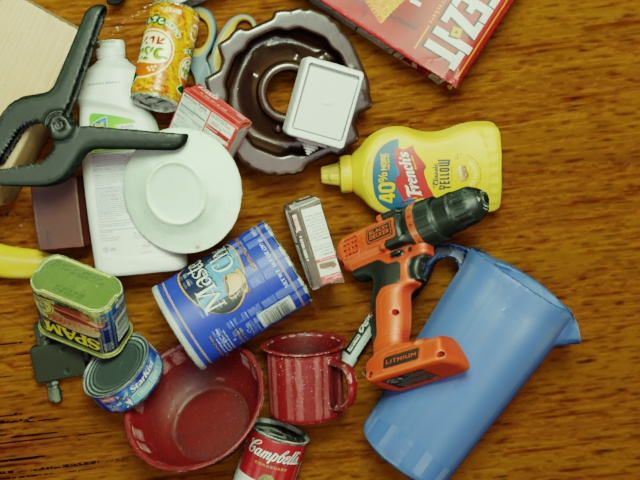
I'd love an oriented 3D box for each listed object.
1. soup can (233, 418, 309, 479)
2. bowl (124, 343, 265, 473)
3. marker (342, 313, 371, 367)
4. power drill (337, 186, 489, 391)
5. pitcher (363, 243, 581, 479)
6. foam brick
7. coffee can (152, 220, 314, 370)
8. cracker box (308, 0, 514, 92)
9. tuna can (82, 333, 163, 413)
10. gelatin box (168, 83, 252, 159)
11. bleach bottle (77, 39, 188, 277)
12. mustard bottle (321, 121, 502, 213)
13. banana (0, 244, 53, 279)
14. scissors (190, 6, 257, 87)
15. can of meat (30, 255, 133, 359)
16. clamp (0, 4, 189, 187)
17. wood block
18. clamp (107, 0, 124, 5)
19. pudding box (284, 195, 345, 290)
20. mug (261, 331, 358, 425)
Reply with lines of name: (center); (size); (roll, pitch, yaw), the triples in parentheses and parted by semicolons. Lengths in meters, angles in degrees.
soup can: (-0.059, 0.256, 1.179); (0.068, 0.068, 0.102); (18, 97, -1)
bowl: (-0.128, 0.186, 1.155); (0.162, 0.162, 0.055); (-24, 139, 3)
marker: (0.059, 0.090, 1.185); (0.020, 0.020, 0.121); (34, 95, -3)
power drill: (0.103, 0.050, 1.094); (0.185, 0.057, 0.187); (-25, 56, 35)
pitcher: (0.144, 0.132, 1.141); (0.144, 0.149, 0.243); (29, 99, -31)
foam brick: (-0.279, -0.029, 1.161); (0.053, 0.051, 0.078); (-5, 94, 4)
coffee can: (-0.092, 0.058, 1.133); (0.140, 0.103, 0.103); (-32, 95, -4)
cracker box: (0.095, -0.282, 1.121); (0.213, 0.072, 0.164); (32, 95, -3)
tuna can: (-0.213, 0.145, 1.159); (0.086, 0.086, 0.033); (-34, 125, 4)
gelatin box: (-0.120, -0.106, 1.106); (0.073, 0.030, 0.089); (37, 123, 13)
bleach bottle: (-0.205, -0.089, 1.150); (0.102, 0.068, 0.251); (-5, 93, 0)
mustard bottle: (0.097, -0.075, 1.148); (0.191, 0.058, 0.096); (-3, 108, 2)
banana: (-0.382, -0.003, 1.172); (0.198, 0.037, 0.069); (34, 96, -2)
scissors: (-0.142, -0.166, 1.163); (0.096, 0.016, 0.202); (33, 95, -3)
can of meat: (-0.255, 0.070, 1.139); (0.102, 0.084, 0.057); (20, 53, 12)
clamp: (-0.247, -0.110, 1.069); (0.210, 0.036, 0.164); (-39, 89, 4)
wood block: (-0.328, -0.147, 1.131); (0.091, 0.090, 0.206); (28, 96, -2)
clamp: (-0.195, -0.335, 1.136); (0.171, 0.039, 0.120); (-31, 96, 3)
pudding box: (-0.007, 0.001, 1.130); (0.039, 0.113, 0.090); (-18, 96, -1)
mug: (-0.007, 0.151, 1.150); (0.117, 0.093, 0.081); (6, 103, 39)
